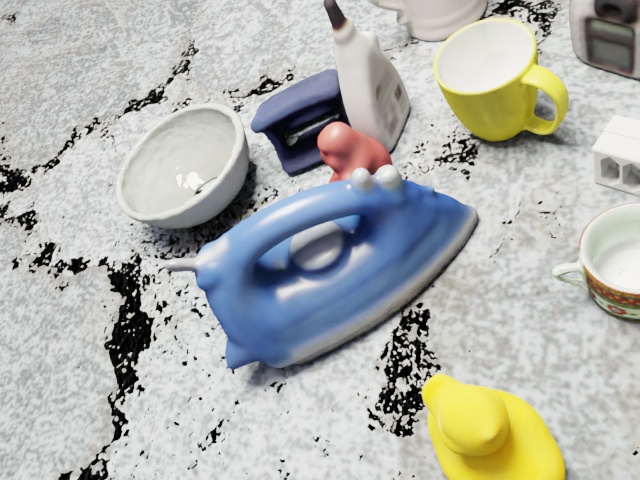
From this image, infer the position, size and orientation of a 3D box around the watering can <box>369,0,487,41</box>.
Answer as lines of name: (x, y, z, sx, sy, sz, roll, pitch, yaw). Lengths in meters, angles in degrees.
watering can: (0.119, -0.331, 0.622, 0.100, 0.195, 0.173, 27, 73, 38)

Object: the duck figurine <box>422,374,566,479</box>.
duck figurine: (0.110, 0.129, 0.381, 0.077, 0.086, 0.104, -46, 50, -7)

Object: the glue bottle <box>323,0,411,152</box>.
glue bottle: (0.042, -0.166, 0.563, 0.037, 0.174, 0.078, 10, 64, 33)

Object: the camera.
camera: (0.317, -0.222, 0.506, 0.137, 0.101, 0.142, -47, 50, -8)

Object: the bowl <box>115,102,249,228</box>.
bowl: (-0.145, -0.074, 0.661, 0.167, 0.075, 0.167, -14, 53, 19)

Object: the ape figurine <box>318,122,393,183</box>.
ape figurine: (0.027, -0.081, 0.565, 0.076, 0.092, 0.077, -16, 52, 17)

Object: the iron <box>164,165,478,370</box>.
iron: (0.004, 0.002, 0.487, 0.258, 0.142, 0.118, -29, 50, 7)

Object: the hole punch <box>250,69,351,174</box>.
hole punch: (-0.022, -0.145, 0.635, 0.108, 0.091, 0.101, -23, 51, 12)
